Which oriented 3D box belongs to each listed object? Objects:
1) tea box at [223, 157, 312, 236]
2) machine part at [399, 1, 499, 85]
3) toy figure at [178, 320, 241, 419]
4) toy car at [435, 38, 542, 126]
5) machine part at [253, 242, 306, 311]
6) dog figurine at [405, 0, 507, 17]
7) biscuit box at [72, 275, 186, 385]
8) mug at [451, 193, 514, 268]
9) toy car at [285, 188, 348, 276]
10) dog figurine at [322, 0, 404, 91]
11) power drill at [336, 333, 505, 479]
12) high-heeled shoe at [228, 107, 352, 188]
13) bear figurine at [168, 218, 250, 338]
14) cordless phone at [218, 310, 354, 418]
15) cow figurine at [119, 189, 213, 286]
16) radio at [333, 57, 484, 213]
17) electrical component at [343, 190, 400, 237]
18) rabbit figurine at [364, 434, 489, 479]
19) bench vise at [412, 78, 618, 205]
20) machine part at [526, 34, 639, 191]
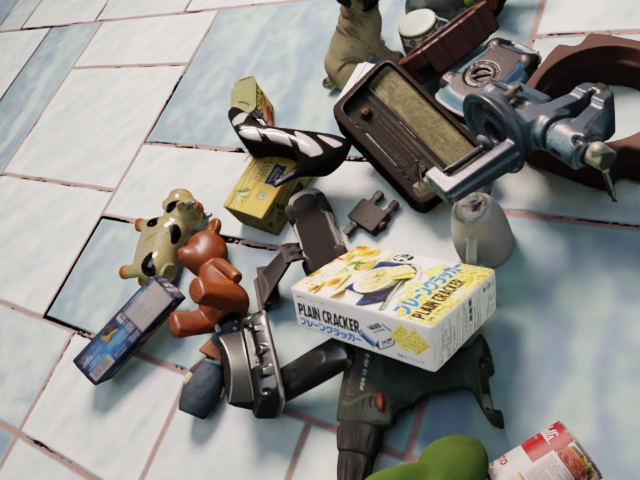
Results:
[{"bbox_3d":[-0.084,-0.103,0.965,0.098,0.068,0.169,17,70,33],"label":"tea box"},{"bbox_3d":[0.213,-0.323,0.899,0.179,0.056,0.179,-35,13,9],"label":"machine part"},{"bbox_3d":[-0.168,0.195,0.832,0.058,0.064,0.154,9,66,37],"label":"toy figure"},{"bbox_3d":[0.265,-0.231,0.839,0.161,0.102,0.109,-43,55,-7],"label":"toy car"},{"bbox_3d":[-0.070,0.055,0.849,0.139,0.039,0.084,-50,34,41],"label":"machine part"},{"bbox_3d":[0.240,-0.478,0.962,0.108,0.191,0.219,-50,37,-15],"label":"dog figurine"},{"bbox_3d":[-0.324,0.152,0.916,0.059,0.063,0.202,44,92,5],"label":"biscuit box"},{"bbox_3d":[0.212,-0.008,0.732,0.081,0.107,0.109,7,64,32],"label":"mug"},{"bbox_3d":[-0.002,-0.003,0.872,0.073,0.056,0.202,-23,55,6],"label":"toy car"},{"bbox_3d":[0.049,-0.381,0.986,0.172,0.190,0.121,-46,52,-2],"label":"dog figurine"},{"bbox_3d":[0.120,0.205,0.677,0.207,0.085,0.232,-16,53,27],"label":"power drill"},{"bbox_3d":[-0.059,-0.185,0.912,0.145,0.086,0.249,-33,58,-2],"label":"high-heeled shoe"},{"bbox_3d":[-0.195,0.054,0.892,0.120,0.132,0.196,-50,53,28],"label":"bear figurine"},{"bbox_3d":[-0.046,0.154,0.759,0.184,0.088,0.147,-32,52,20],"label":"cordless phone"},{"bbox_3d":[-0.281,-0.009,0.999,0.127,0.085,0.195,1,65,26],"label":"cow figurine"},{"bbox_3d":[0.133,-0.160,0.840,0.131,0.073,0.230,-41,72,1],"label":"radio"},{"bbox_3d":[0.081,-0.036,0.869,0.094,0.021,0.063,-47,53,-6],"label":"electrical component"},{"bbox_3d":[0.107,0.279,0.571,0.121,0.159,0.170,31,94,45],"label":"rabbit figurine"},{"bbox_3d":[0.234,-0.112,0.674,0.241,0.128,0.224,-33,52,-1],"label":"bench vise"},{"bbox_3d":[0.393,-0.181,0.757,0.202,0.087,0.201,32,80,35],"label":"machine part"}]
